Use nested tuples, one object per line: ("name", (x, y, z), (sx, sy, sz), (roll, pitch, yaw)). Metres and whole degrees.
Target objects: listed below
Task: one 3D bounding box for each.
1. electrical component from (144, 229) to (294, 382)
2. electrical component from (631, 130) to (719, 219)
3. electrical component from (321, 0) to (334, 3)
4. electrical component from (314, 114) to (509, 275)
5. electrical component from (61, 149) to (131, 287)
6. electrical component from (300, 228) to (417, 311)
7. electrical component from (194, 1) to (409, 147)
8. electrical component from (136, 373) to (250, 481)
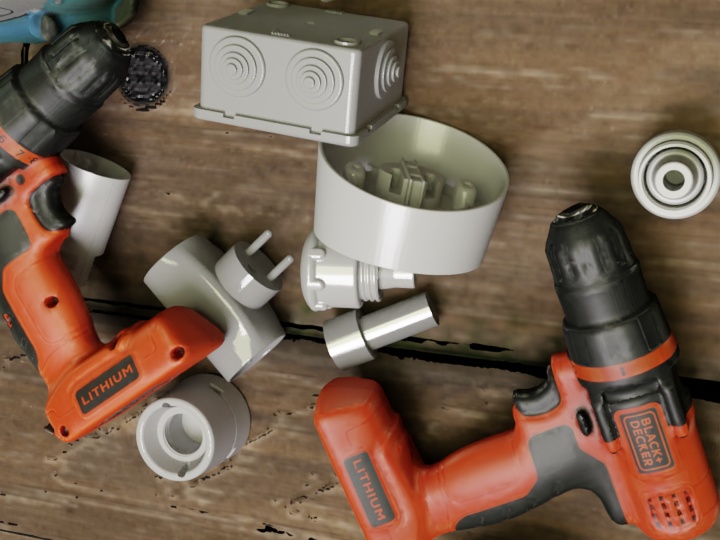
("electrical component", (-0.071, 0.010, 0.616), (0.079, 0.044, 0.077), (-42, 85, 19))
("electrical component", (0.154, -0.046, 0.525), (0.043, 0.062, 0.043), (3, 100, 17))
("electrical component", (0.004, -0.190, 0.560), (0.077, 0.043, 0.079), (-15, 94, 19))
("electrical component", (0.024, -0.038, 0.552), (0.099, 0.099, 0.064), (16, 110, 15))
("electrical component", (-0.171, -0.026, 0.642), (0.043, 0.043, 0.081), (27, 105, 12))
("electrical component", (0.000, 0.000, 0.593), (0.062, 0.048, 0.048), (2, 100, 9))
("electrical component", (-0.027, -0.105, 0.556), (0.100, 0.099, 0.048), (12, 115, 16))
("electrical component", (-0.100, 0.094, 0.637), (0.055, 0.047, 0.055), (3, 100, 17))
